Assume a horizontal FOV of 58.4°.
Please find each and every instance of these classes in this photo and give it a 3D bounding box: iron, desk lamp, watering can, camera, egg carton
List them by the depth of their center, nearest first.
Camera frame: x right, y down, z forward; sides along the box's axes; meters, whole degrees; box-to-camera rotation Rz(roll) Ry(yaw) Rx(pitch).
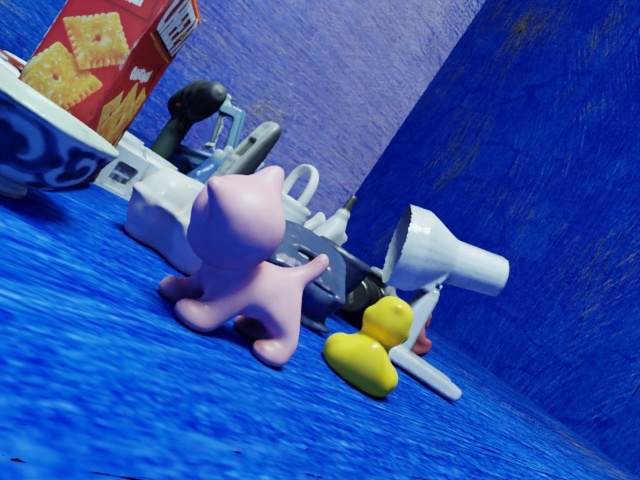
[{"bbox_3d":[-0.117,-0.013,0.550,0.107,0.069,0.150,34,1,6],"label":"egg carton"},{"bbox_3d":[0.160,0.083,0.827,0.203,0.213,0.118,34,1,-3],"label":"desk lamp"},{"bbox_3d":[-0.156,-0.089,0.913,0.118,0.141,0.259,34,1,8],"label":"iron"},{"bbox_3d":[0.064,0.083,0.963,0.142,0.101,0.137,34,1,24],"label":"camera"},{"bbox_3d":[-0.064,-0.063,1.143,0.100,0.194,0.173,34,1,33],"label":"watering can"}]

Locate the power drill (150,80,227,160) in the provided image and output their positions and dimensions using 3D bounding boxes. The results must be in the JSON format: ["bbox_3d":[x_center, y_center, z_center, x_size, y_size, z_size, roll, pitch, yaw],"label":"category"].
[{"bbox_3d":[-0.256,-0.200,1.042,0.076,0.208,0.229,34,1,-29],"label":"power drill"}]

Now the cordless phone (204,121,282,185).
[{"bbox_3d":[-0.103,-0.077,0.748,0.094,0.185,0.147,34,1,-35],"label":"cordless phone"}]

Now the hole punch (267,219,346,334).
[{"bbox_3d":[-0.018,0.039,0.656,0.109,0.091,0.101,34,1,-17],"label":"hole punch"}]

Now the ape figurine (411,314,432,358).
[{"bbox_3d":[0.161,0.154,0.986,0.076,0.092,0.077,33,1,-42],"label":"ape figurine"}]

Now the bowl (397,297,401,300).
[{"bbox_3d":[0.080,0.107,1.144,0.167,0.074,0.167,34,1,0],"label":"bowl"}]

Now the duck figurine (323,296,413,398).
[{"bbox_3d":[0.054,0.093,0.539,0.077,0.086,0.105,34,1,6],"label":"duck figurine"}]

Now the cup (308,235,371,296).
[{"bbox_3d":[0.010,0.053,0.836,0.092,0.095,0.117,34,1,-11],"label":"cup"}]

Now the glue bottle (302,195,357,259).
[{"bbox_3d":[0.008,0.003,0.901,0.037,0.173,0.078,35,1,43],"label":"glue bottle"}]

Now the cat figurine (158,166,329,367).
[{"bbox_3d":[-0.046,0.008,0.390,0.128,0.117,0.067,34,1,-36],"label":"cat figurine"}]

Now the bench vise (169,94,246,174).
[{"bbox_3d":[-0.197,-0.169,1.160,0.208,0.219,0.121,34,1,-30],"label":"bench vise"}]
